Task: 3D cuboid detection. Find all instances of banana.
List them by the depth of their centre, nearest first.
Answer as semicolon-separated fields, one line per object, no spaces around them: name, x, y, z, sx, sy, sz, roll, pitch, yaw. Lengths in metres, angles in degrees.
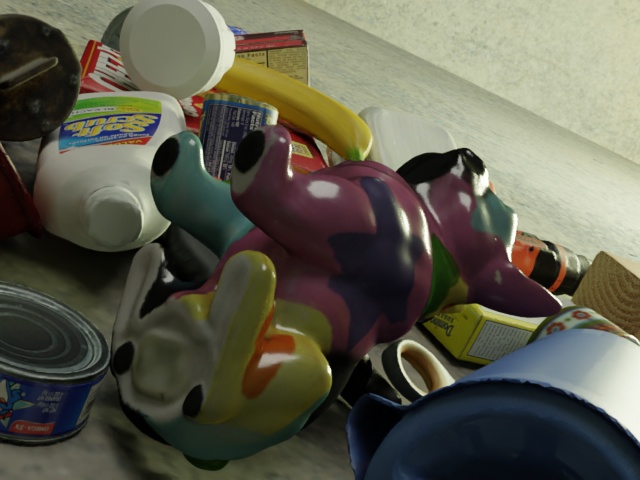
banana;-0.028;-0.114;0.886;0.198;0.037;0.069;31;16;22

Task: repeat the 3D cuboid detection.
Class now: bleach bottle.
bleach bottle;-0.122;-0.042;0.659;0.102;0.068;0.251;-2;16;-12

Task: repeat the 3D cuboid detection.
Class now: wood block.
wood block;0.325;0.090;0.947;0.205;0.091;0.090;17;19;-27

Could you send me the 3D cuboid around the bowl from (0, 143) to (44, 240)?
bowl;-0.216;-0.055;0.571;0.162;0.055;0.162;47;-20;22

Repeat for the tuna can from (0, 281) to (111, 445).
tuna can;-0.139;0.052;0.479;0.086;0.034;0.086;23;17;-8

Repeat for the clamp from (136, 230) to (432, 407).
clamp;-0.024;0.040;0.681;0.210;0.036;0.164;22;23;-2

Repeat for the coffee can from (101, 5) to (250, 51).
coffee can;-0.132;-0.167;1.039;0.103;0.103;0.140;34;18;26

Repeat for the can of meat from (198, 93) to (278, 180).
can of meat;-0.063;-0.050;0.750;0.057;0.084;0.102;9;-7;-5

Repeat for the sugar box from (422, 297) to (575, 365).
sugar box;0.156;0.069;0.845;0.176;0.048;0.093;19;17;-34

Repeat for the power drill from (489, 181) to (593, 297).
power drill;0.187;-0.008;1.100;0.184;0.057;0.188;16;19;-30

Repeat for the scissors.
scissors;0.088;0.092;0.668;0.096;0.016;0.201;58;22;4

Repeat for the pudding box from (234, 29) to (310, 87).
pudding box;-0.055;-0.135;0.986;0.090;0.113;0.039;-6;35;-6

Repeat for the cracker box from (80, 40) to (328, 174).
cracker box;-0.106;-0.085;0.882;0.213;0.072;0.164;21;17;-15

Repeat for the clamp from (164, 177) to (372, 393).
clamp;-0.037;0.027;0.625;0.120;0.039;0.171;15;37;-24

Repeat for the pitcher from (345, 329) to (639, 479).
pitcher;0.122;0.118;0.513;0.145;0.149;0.242;-13;-1;22
